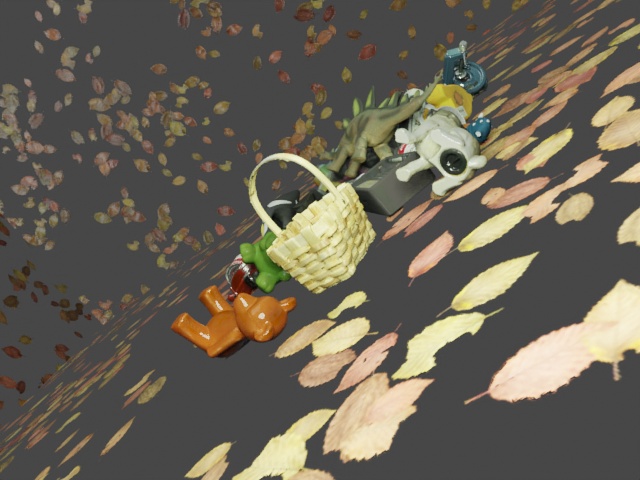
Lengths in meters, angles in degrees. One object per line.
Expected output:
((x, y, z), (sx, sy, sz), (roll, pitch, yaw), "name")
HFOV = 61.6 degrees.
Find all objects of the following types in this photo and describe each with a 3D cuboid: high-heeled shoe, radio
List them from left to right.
((-0.091, -0.035, 1.408), (0.145, 0.086, 0.248), (10, 63, 49), "high-heeled shoe")
((0.145, -0.121, 1.142), (0.131, 0.073, 0.230), (-39, 11, -3), "radio")

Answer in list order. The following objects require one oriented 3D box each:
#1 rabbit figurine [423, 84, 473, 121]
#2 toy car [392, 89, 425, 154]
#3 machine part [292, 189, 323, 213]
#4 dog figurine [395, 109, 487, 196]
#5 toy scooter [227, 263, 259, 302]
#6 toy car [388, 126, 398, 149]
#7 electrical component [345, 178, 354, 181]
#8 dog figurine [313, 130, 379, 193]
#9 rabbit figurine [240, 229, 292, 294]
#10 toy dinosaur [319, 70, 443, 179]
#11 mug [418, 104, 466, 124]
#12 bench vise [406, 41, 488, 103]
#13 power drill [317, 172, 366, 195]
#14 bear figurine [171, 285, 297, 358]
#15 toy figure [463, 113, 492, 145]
((0.299, -0.332, 1.395), (0.173, 0.122, 0.162), (-28, 10, 46), "rabbit figurine")
((0.222, -0.272, 1.329), (0.073, 0.056, 0.201), (166, 110, -71), "toy car")
((-0.030, -0.088, 1.328), (0.084, 0.039, 0.139), (-34, 15, 7), "machine part")
((0.242, -0.178, 0.968), (0.190, 0.173, 0.121), (-39, -35, -40), "dog figurine")
((-0.159, 0.085, 1.276), (0.184, 0.075, 0.135), (-31, 17, 38), "toy scooter")
((0.232, -0.312, 1.552), (0.109, 0.162, 0.102), (-91, 9, -69), "toy car")
((0.112, -0.242, 1.631), (0.134, 0.115, 0.058), (-36, 9, 2), "electrical component")
((0.079, -0.195, 1.542), (0.219, 0.192, 0.108), (-58, -23, 13), "dog figurine")
((-0.075, 0.030, 1.133), (0.159, 0.121, 0.170), (-19, -11, -19), "rabbit figurine")
((0.132, -0.276, 1.333), (0.472, 0.105, 0.198), (-9, 71, 56), "toy dinosaur")
((0.267, -0.256, 1.247), (0.081, 0.109, 0.107), (-48, 0, -24), "mug")
((0.362, -0.443, 1.482), (0.224, 0.129, 0.240), (-11, -27, 3), "bench vise")
((0.034, -0.093, 1.403), (0.232, 0.086, 0.207), (-43, 19, -12), "power drill")
((-0.142, 0.130, 0.907), (0.196, 0.132, 0.120), (-35, 12, 47), "bear figurine")
((0.284, -0.204, 1.083), (0.058, 0.064, 0.154), (3, -12, -38), "toy figure")
